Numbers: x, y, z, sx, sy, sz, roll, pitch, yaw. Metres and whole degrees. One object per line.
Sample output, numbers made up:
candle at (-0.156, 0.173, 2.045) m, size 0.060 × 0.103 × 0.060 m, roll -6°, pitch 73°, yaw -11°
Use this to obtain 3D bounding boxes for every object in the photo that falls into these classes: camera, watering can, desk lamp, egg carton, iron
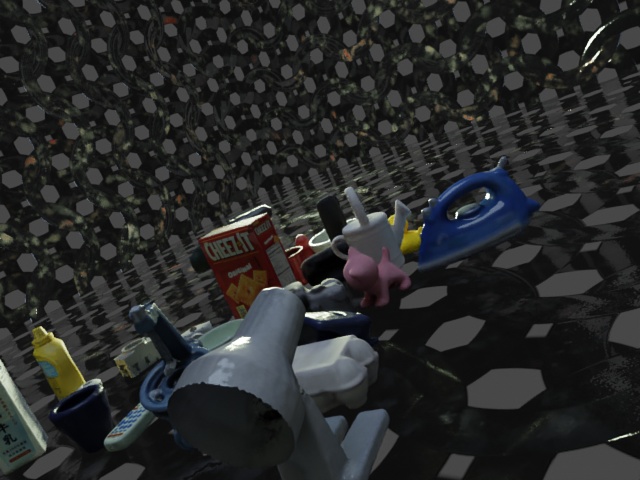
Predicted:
camera at (-0.020, 0.117, 1.047) m, size 0.143 × 0.101 × 0.136 m, roll -24°, pitch 12°, yaw -3°
watering can at (0.105, -0.025, 1.200) m, size 0.173 × 0.194 × 0.100 m, roll -27°, pitch 13°, yaw -17°
desk lamp at (-0.036, 0.169, 0.585) m, size 0.117 × 0.214 × 0.203 m, roll -17°, pitch 14°, yaw 27°
egg carton at (0.005, 0.186, 0.780) m, size 0.150 × 0.069 × 0.107 m, roll -18°, pitch 14°, yaw 26°
iron at (0.281, -0.052, 1.106) m, size 0.258 × 0.141 × 0.118 m, roll -25°, pitch 12°, yaw -7°

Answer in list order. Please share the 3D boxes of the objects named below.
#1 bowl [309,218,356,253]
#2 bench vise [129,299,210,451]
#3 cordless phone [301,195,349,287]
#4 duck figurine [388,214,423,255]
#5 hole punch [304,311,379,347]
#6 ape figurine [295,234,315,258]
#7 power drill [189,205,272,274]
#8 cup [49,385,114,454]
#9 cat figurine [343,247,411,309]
bowl at (0.060, 0.009, 1.425) m, size 0.167 × 0.075 × 0.167 m, roll -23°, pitch 12°, yaw 5°
bench vise at (-0.225, 0.183, 0.864) m, size 0.122 × 0.220 × 0.207 m, roll -27°, pitch 13°, yaw -16°
cordless phone at (0.012, 0.005, 1.269) m, size 0.148 × 0.185 × 0.094 m, roll -27°, pitch 13°, yaw -13°
duck figurine at (0.185, -0.018, 1.275) m, size 0.104 × 0.086 × 0.078 m, roll -15°, pitch 15°, yaw 34°
hole punch at (0.022, 0.138, 0.901) m, size 0.101 × 0.091 × 0.108 m, roll -30°, pitch 13°, yaw -25°
ape figurine at (-0.038, 0.030, 1.476) m, size 0.078 × 0.092 × 0.076 m, roll -26°, pitch 13°, yaw -12°
power drill at (-0.185, 0.050, 1.387) m, size 0.229 × 0.208 × 0.075 m, roll -25°, pitch 12°, yaw -5°
cup at (-0.390, 0.303, 0.961) m, size 0.092 × 0.095 × 0.117 m, roll -30°, pitch 14°, yaw -27°
cat figurine at (0.093, 0.059, 1.042) m, size 0.128 × 0.118 × 0.067 m, roll -33°, pitch 15°, yaw -37°
